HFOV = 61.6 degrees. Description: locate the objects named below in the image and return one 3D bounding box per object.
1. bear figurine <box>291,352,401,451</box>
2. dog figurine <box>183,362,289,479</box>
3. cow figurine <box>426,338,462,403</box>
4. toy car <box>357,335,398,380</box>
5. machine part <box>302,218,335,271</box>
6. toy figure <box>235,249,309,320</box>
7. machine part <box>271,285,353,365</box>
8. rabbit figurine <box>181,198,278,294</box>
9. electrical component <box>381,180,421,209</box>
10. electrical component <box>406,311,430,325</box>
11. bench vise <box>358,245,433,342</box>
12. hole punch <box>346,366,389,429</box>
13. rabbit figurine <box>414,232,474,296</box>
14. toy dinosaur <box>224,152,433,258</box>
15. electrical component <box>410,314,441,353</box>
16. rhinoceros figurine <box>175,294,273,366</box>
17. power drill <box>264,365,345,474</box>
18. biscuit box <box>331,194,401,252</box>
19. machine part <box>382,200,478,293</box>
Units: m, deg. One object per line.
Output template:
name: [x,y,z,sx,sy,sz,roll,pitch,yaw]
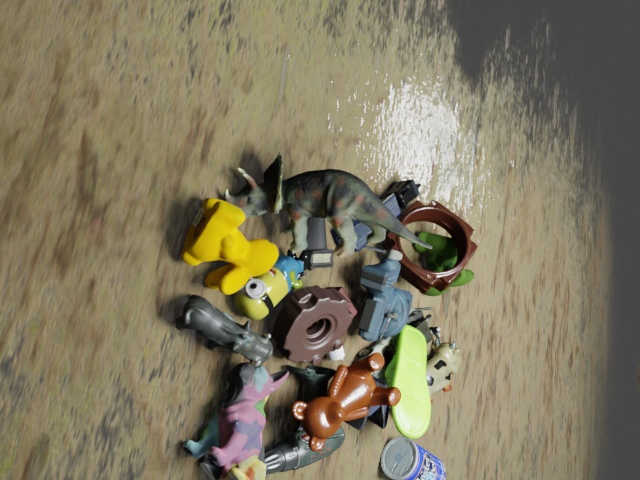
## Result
bear figurine: [0.049,0.321,1.067,0.196,0.132,0.120,-24,88,-48]
dog figurine: [-0.132,0.340,1.008,0.219,0.109,0.191,-50,118,-37]
cow figurine: [0.312,0.345,1.445,0.195,0.086,0.127,-14,102,-42]
toy car: [0.161,0.278,1.322,0.202,0.056,0.073,-31,107,-40]
machine part: [-0.002,-0.004,1.207,0.084,0.039,0.138,-6,93,-35]
toy figure: [-0.094,0.088,1.083,0.180,0.082,0.089,-36,108,-42]
machine part: [-0.012,0.177,1.116,0.179,0.056,0.179,-19,127,-27]
rabbit figurine: [-0.157,0.021,0.994,0.173,0.122,0.162,26,78,-33]
electrical component: [0.219,-0.127,1.401,0.119,0.075,0.047,-45,116,-32]
electrical component: [0.263,0.221,1.446,0.094,0.021,0.063,-18,98,-41]
bench vise: [0.169,0.136,1.292,0.240,0.129,0.223,19,77,-54]
hole punch: [0.099,0.357,1.211,0.092,0.142,0.115,22,86,-38]
rabbit figurine: [0.338,0.076,1.461,0.121,0.159,0.170,9,95,-53]
toy dinosaur: [0.015,-0.075,1.056,0.131,0.405,0.191,-66,153,-57]
electrical component: [0.275,0.249,1.408,0.102,0.045,0.078,-24,103,-37]
rhinoceros figurine: [-0.170,0.164,0.983,0.190,0.112,0.073,38,60,-26]
power drill: [-0.035,0.365,1.114,0.232,0.086,0.207,12,74,-44]
biscuit box: [0.115,-0.043,1.305,0.203,0.059,0.062,-37,113,-39]
machine part: [0.275,0.014,1.349,0.201,0.087,0.201,39,70,12]
